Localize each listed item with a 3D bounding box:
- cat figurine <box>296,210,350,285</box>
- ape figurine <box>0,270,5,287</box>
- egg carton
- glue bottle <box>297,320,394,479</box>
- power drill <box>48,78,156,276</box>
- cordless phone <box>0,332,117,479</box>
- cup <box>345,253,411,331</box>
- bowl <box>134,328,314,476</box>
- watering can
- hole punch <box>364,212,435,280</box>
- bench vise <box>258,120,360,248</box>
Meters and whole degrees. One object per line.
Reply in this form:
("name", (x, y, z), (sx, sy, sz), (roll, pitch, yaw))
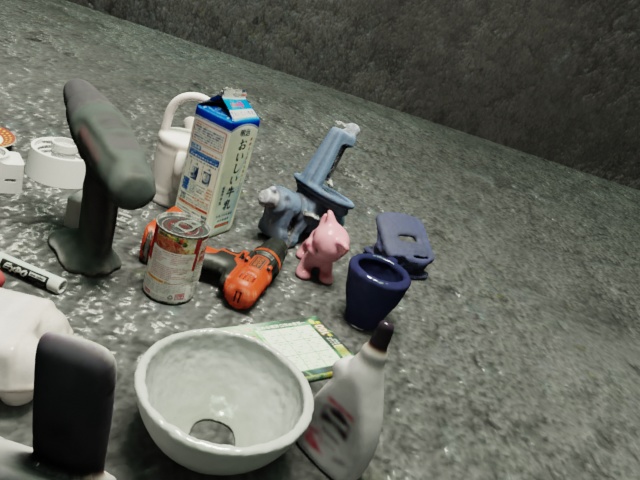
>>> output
("cat figurine", (0.008, 0.003, 0.906), (0.067, 0.118, 0.127), (15, 24, -11))
("ape figurine", (-0.367, 0.031, 0.589), (0.078, 0.092, 0.076), (8, 26, -24))
("egg carton", (-0.314, 0.092, 0.525), (0.150, 0.069, 0.107), (16, 24, -9))
("glue bottle", (0.033, 0.147, 0.543), (0.078, 0.173, 0.037), (33, 27, 28))
("power drill", (-0.288, -0.073, 0.730), (0.076, 0.208, 0.228), (-5, 33, -44))
("cordless phone", (-0.208, 0.124, 0.391), (0.147, 0.185, 0.094), (18, 24, -4))
("cup", (0.077, 0.076, 0.831), (0.091, 0.095, 0.118), (26, 24, 14))
("bowl", (-0.094, 0.161, 0.538), (0.167, 0.075, 0.167), (16, 24, -7))
("watering can", (-0.231, -0.161, 0.983), (0.101, 0.194, 0.172), (3, 28, -32))
("hole punch", (0.150, 0.010, 1.034), (0.109, 0.091, 0.100), (6, 27, -28))
("bench vise", (-0.003, -0.093, 0.978), (0.121, 0.220, 0.208), (27, 25, 18))
